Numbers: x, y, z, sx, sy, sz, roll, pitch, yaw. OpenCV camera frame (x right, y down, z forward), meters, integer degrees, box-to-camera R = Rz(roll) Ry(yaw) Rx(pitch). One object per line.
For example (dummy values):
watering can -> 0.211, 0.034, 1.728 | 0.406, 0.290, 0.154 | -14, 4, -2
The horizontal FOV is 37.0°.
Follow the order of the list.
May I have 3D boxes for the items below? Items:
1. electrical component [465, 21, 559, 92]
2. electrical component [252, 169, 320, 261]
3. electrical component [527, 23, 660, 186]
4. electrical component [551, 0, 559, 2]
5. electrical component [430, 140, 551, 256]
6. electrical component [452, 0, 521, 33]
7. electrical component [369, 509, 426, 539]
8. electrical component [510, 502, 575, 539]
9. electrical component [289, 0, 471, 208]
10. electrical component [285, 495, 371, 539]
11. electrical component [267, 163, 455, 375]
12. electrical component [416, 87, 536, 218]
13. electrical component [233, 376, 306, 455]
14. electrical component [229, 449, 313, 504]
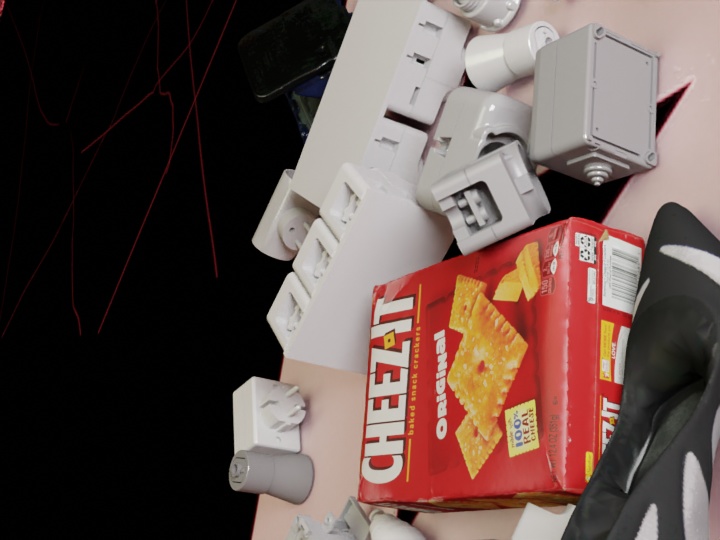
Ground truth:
electrical component -> 0.114, -0.157, 0.787 | 0.065, 0.044, 0.044 | -8, 70, 52
electrical component -> -0.061, -0.044, 1.013 | 0.077, 0.044, 0.079 | -63, 33, 18
electrical component -> 0.147, -0.097, 0.687 | 0.061, 0.062, 0.096 | -16, 63, 55
electrical component -> 0.152, -0.218, 0.759 | 0.061, 0.035, 0.035 | -56, 35, 32
electrical component -> 0.087, -0.049, 0.697 | 0.056, 0.089, 0.050 | -25, 94, 16
electrical component -> 0.090, -0.214, 0.829 | 0.048, 0.062, 0.048 | -31, 52, 49
electrical component -> 0.027, 0.199, 0.767 | 0.040, 0.040, 0.078 | -65, 32, 15
electrical component -> 0.129, 0.167, 0.596 | 0.089, 0.050, 0.055 | 15, 75, 54
electrical component -> 0.018, -0.135, 0.911 | 0.105, 0.060, 0.186 | 36, 107, 57
electrical component -> -0.025, 0.216, 0.822 | 0.081, 0.064, 0.042 | -66, 31, 15
electrical component -> 0.000, 0.000, 0.851 | 0.150, 0.089, 0.061 | -62, 33, 19
electrical component -> 0.088, -0.080, 0.781 | 0.059, 0.054, 0.095 | 28, 101, 58
electrical component -> -0.074, 0.127, 0.954 | 0.077, 0.047, 0.065 | -40, 45, 43
electrical component -> -0.079, 0.175, 0.923 | 0.044, 0.065, 0.044 | -31, 52, 49
